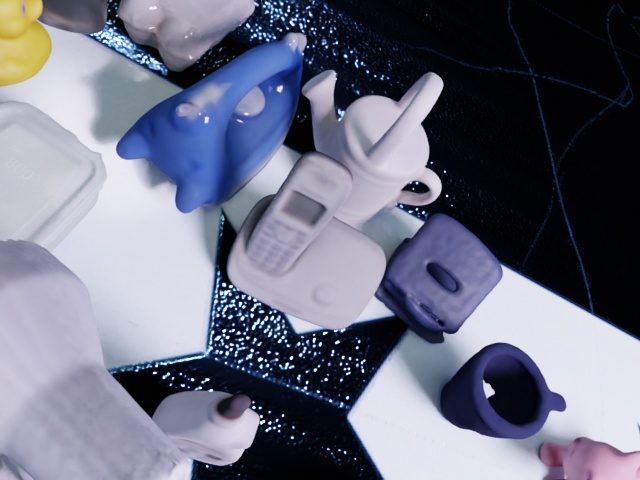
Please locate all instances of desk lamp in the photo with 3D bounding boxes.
[{"bbox_3d":[-0.165,0.123,0.372,0.203,0.213,0.118,46,56,2],"label":"desk lamp"}]

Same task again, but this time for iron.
[{"bbox_3d":[-0.078,-0.150,0.588,0.118,0.141,0.259,42,56,-1],"label":"iron"}]

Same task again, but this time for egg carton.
[{"bbox_3d":[-0.149,-0.265,0.653,0.107,0.069,0.150,37,56,-4],"label":"egg carton"}]

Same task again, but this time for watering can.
[{"bbox_3d":[0.056,-0.103,0.596,0.173,0.193,0.101,18,60,-16],"label":"watering can"}]

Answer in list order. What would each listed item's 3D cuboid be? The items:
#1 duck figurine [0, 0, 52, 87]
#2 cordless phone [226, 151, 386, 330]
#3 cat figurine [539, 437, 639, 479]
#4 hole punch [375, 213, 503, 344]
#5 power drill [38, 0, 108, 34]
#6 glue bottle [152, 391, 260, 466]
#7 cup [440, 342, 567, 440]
[{"bbox_3d":[-0.305,-0.200,0.539,0.077,0.086,0.105,46,56,2],"label":"duck figurine"},{"bbox_3d":[0.005,0.002,0.527,0.148,0.184,0.094,24,58,-13],"label":"cordless phone"},{"bbox_3d":[0.294,0.238,0.589,0.128,0.117,0.067,9,63,-21],"label":"cat figurine"},{"bbox_3d":[0.128,0.043,0.621,0.109,0.091,0.101,42,56,-1],"label":"hole punch"},{"bbox_3d":[-0.236,-0.307,0.549,0.076,0.208,0.229,5,64,-23],"label":"power drill"},{"bbox_3d":[-0.080,0.137,0.430,0.078,0.173,0.037,25,58,-12],"label":"glue bottle"},{"bbox_3d":[0.179,0.162,0.585,0.118,0.094,0.091,16,60,-17],"label":"cup"}]
